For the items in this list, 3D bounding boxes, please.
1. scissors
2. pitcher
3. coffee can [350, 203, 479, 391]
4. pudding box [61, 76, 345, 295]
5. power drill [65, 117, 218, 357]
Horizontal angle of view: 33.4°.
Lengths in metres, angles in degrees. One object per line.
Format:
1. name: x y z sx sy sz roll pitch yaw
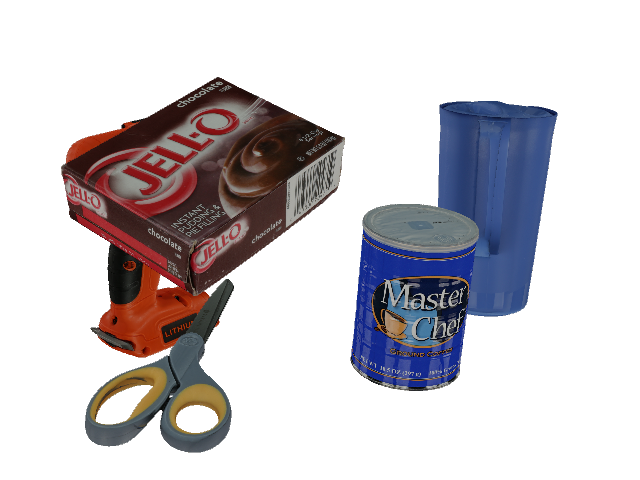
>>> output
1. scissors: -0.074 0.081 0.705 0.096 0.016 0.201 17 30 22
2. pitcher: 0.195 -0.037 1.236 0.149 0.243 0.145 -7 17 -32
3. coffee can: 0.083 0.049 0.963 0.103 0.140 0.103 4 22 -2
4. pudding box: -0.057 -0.031 0.533 0.090 0.039 0.113 29 46 28
5. power drill: -0.122 -0.012 0.871 0.057 0.188 0.184 17 26 38
